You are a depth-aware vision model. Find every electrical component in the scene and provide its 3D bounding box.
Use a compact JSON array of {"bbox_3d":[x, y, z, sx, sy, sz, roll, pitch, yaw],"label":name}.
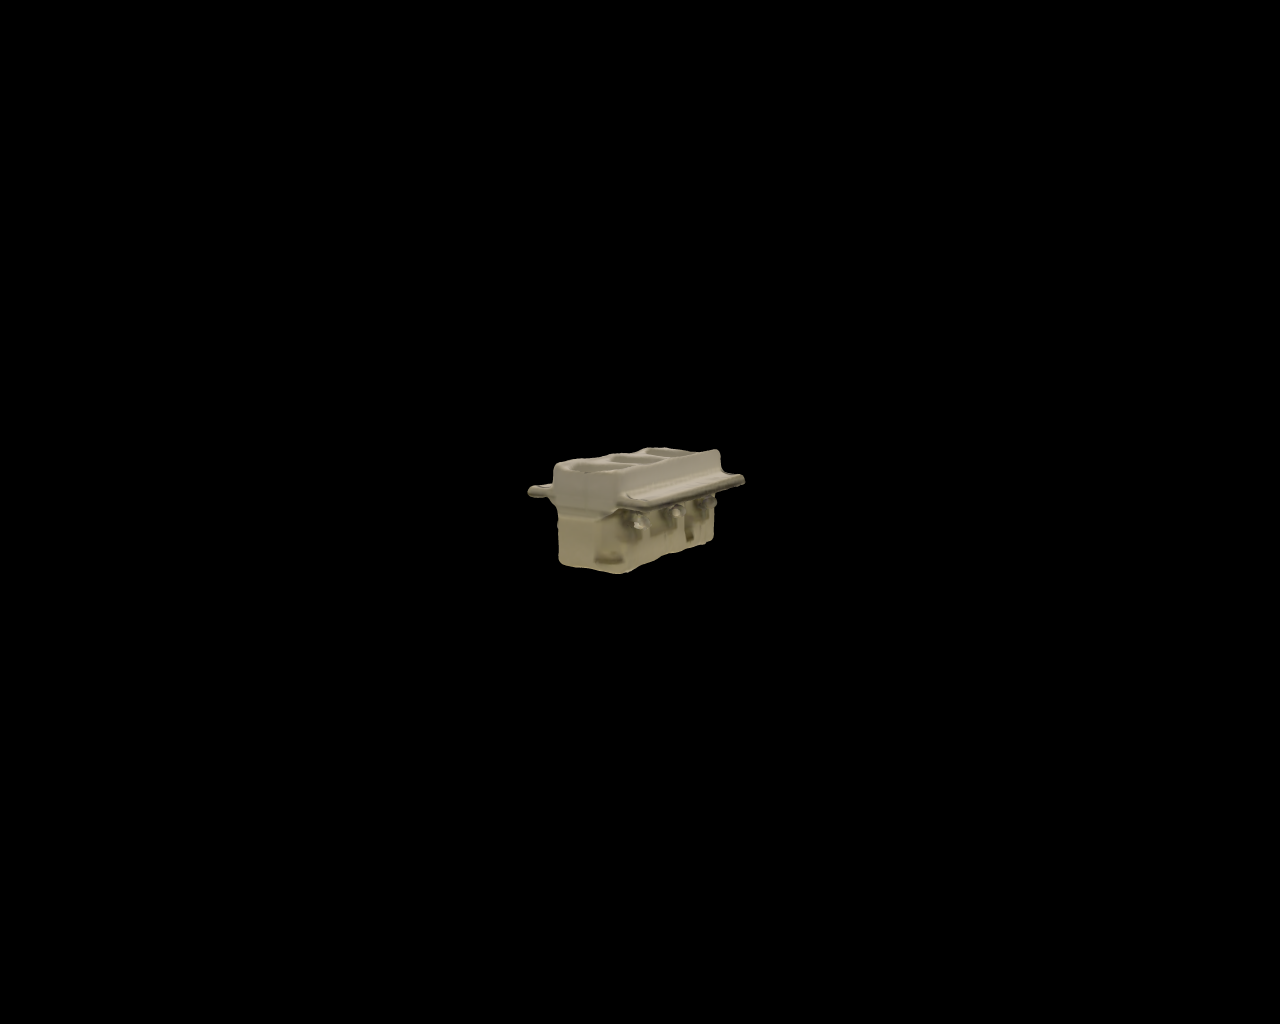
[{"bbox_3d":[0.001,-0.003,0.650,0.079,0.063,0.121,6,11,31],"label":"electrical component"}]
